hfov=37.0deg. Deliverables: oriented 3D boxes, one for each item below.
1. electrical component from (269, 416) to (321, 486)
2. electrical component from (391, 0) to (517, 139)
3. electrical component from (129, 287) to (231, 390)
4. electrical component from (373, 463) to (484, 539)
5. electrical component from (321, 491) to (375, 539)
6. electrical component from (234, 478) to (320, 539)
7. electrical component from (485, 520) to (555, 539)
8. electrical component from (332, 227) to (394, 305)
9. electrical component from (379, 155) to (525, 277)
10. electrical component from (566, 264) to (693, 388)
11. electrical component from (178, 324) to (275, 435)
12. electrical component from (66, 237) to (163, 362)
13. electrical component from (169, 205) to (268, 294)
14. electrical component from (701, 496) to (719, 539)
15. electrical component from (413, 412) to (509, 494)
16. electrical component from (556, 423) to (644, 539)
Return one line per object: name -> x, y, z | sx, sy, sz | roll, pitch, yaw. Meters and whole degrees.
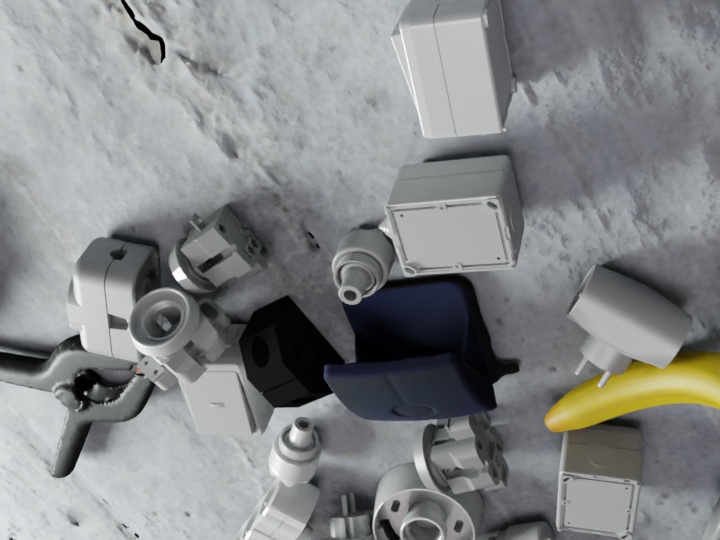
electrical component -> -0.055, 0.155, 0.937 | 0.043, 0.043, 0.062 | 18, 127, 3
electrical component -> 0.061, -0.127, 0.676 | 0.061, 0.061, 0.096 | -3, 125, 19
electrical component -> -0.145, 0.049, 0.841 | 0.058, 0.078, 0.057 | 36, 167, 32
electrical component -> 0.059, 0.217, 0.952 | 0.099, 0.064, 0.099 | 4, 114, 10
electrical component -> -0.008, 0.240, 0.974 | 0.047, 0.083, 0.075 | -7, 85, 22
electrical component -> -0.068, 0.250, 1.007 | 0.074, 0.052, 0.138 | 28, 128, -6
electrical component -> 0.137, 0.246, 0.950 | 0.078, 0.040, 0.040 | -16, 120, 27
electrical component -> 0.000, 0.000, 0.790 | 0.043, 0.062, 0.043 | 8, 128, 10
electrical component -> 0.061, -0.039, 0.743 | 0.096, 0.061, 0.061 | -4, 127, 20
electrical component -> 0.183, 0.048, 0.769 | 0.077, 0.043, 0.079 | 29, 110, 5
electrical component -> -0.112, 0.088, 0.891 | 0.062, 0.061, 0.096 | -1, 126, 18
electrical component -> -0.199, 0.024, 0.873 | 0.059, 0.053, 0.095 | 11, 128, 9
electrical component -> -0.113, -0.012, 0.827 | 0.055, 0.048, 0.066 | -32, 112, 25
electrical component -> 0.322, 0.210, 0.865 | 0.079, 0.043, 0.077 | 12, 128, 7
electrical component -> 0.080, 0.151, 0.884 | 0.057, 0.058, 0.078 | -18, 120, 24
electrical component -> 0.193, 0.171, 0.868 | 0.062, 0.061, 0.096 | 5, 135, 13
